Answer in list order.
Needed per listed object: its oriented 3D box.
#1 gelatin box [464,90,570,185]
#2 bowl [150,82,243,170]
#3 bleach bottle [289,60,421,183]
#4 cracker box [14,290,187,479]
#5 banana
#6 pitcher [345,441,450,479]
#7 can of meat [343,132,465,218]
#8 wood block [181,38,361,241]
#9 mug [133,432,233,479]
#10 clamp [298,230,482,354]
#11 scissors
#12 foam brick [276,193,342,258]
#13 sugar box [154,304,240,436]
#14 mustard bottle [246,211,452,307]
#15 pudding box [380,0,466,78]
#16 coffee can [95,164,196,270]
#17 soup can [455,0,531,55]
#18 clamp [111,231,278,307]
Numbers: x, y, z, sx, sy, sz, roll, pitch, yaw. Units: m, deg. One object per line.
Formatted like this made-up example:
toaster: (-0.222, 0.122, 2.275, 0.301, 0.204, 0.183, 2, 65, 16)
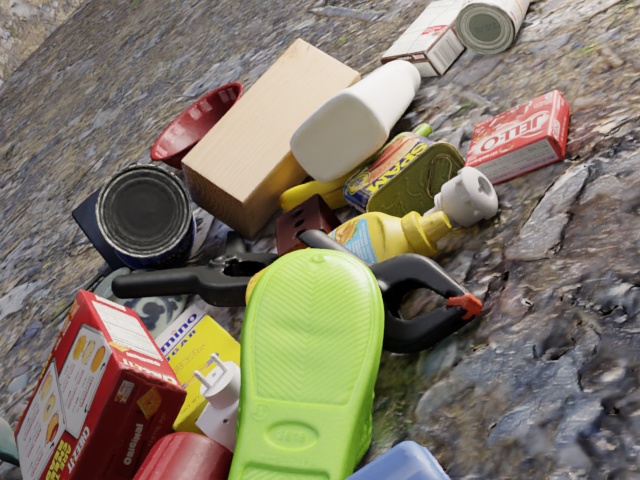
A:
gelatin box: (0.176, -0.089, 0.950, 0.089, 0.030, 0.073, -22, 30, 34)
bowl: (-0.156, -0.146, 1.477, 0.162, 0.055, 0.162, -32, 26, 17)
bleach bottle: (0.057, -0.143, 1.118, 0.103, 0.068, 0.250, -36, 6, 31)
cracker box: (-0.203, 0.158, 0.957, 0.164, 0.072, 0.214, -64, 26, 5)
banana: (0.028, -0.059, 1.104, 0.198, 0.037, 0.069, -23, 12, 29)
pitcher: (-0.013, 0.222, 0.593, 0.243, 0.145, 0.149, -37, 41, -2)
can of meat: (0.078, -0.052, 0.995, 0.102, 0.057, 0.084, -40, 22, -4)
wood block: (-0.051, -0.114, 1.200, 0.091, 0.090, 0.206, 33, 68, 19)
mug: (-0.091, 0.199, 0.785, 0.117, 0.093, 0.081, 7, 38, 17)
clamp: (0.041, 0.059, 0.846, 0.172, 0.039, 0.120, 9, 86, 36)
scissors: (-0.261, 0.032, 1.372, 0.096, 0.016, 0.201, -2, 44, 53)
foam brick: (-0.007, 0.001, 1.027, 0.053, 0.051, 0.078, -33, 25, 13)
sugar box: (-0.113, 0.122, 0.978, 0.093, 0.048, 0.176, -44, 26, -10)
mustard bottle: (0.027, 0.029, 0.922, 0.192, 0.058, 0.096, -31, 40, 18)
pudding box: (0.136, -0.237, 1.247, 0.113, 0.039, 0.090, -48, 25, -21)
coffee can: (-0.193, -0.021, 1.201, 0.102, 0.103, 0.140, -44, -3, -9)
soup can: (0.192, -0.258, 1.168, 0.069, 0.068, 0.102, -17, 34, 40)
clamp: (-0.090, 0.031, 1.083, 0.210, 0.036, 0.164, 5, 25, 44)
